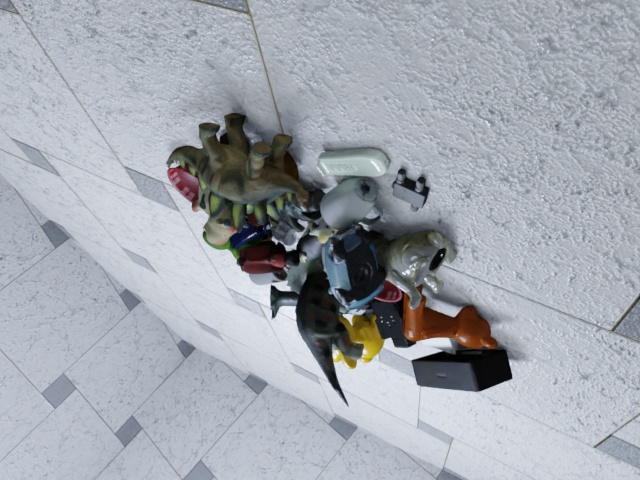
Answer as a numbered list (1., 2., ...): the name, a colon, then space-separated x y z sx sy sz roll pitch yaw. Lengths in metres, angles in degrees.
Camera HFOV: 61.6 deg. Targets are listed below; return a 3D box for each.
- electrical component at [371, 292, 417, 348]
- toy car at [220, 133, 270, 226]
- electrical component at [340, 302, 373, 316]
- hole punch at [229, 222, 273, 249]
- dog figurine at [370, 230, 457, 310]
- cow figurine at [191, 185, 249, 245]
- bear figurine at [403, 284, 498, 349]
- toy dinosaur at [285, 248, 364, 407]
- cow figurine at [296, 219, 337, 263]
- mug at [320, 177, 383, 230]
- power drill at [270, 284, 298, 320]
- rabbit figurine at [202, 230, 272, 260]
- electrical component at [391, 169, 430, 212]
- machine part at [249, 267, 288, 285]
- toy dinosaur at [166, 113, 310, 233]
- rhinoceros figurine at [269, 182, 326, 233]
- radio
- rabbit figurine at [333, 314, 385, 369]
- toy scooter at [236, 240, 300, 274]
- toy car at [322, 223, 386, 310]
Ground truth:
1. electrical component: 0.186 0.191 1.289 0.115 0.058 0.134 -22 90 62
2. toy car: -0.155 -0.126 1.114 0.089 0.053 0.202 -13 99 57
3. electrical component: 0.097 0.160 1.384 0.075 0.048 0.119 5 157 -5
4. hole punch: -0.173 -0.049 1.240 0.116 0.092 0.142 130 122 -68
5. dog figurine: 0.150 0.016 1.041 0.191 0.121 0.172 38 127 32
6. cow figurine: -0.218 -0.086 1.180 0.127 0.194 0.085 1 178 39
7. bear figurine: 0.280 0.169 1.161 0.196 0.120 0.131 1 104 8
8. toy dinosaur: 0.001 0.169 1.255 0.192 0.405 0.131 20 133 -20
9. cow figurine: -0.004 -0.005 1.165 0.068 0.098 0.167 39 157 -4
10. mug: 0.069 -0.065 0.993 0.109 0.081 0.107 32 151 -12
11. power drill: -0.037 0.182 1.503 0.207 0.086 0.231 3 146 3
12. rabbit figurine: -0.214 -0.008 1.398 0.170 0.121 0.159 9 172 14
13. electrical component: 0.153 -0.083 0.921 0.063 0.021 0.094 26 156 16
14. machine part: -0.139 0.086 1.525 0.079 0.079 0.243 41 156 -18
15. toy dinosaur: -0.172 -0.130 1.014 0.472 0.105 0.198 30 128 40
16. rhinoceros figurine: -0.056 -0.080 1.130 0.191 0.073 0.112 8 135 47
17. radio: 0.341 0.311 1.301 0.230 0.131 0.073 -19 81 61
18. rabbit figurine: 0.082 0.262 1.465 0.173 0.162 0.122 28 171 -38
19. toy scooter: -0.132 0.042 1.229 0.135 0.075 0.184 -6 -177 -18
20. toy car: 0.049 0.044 1.014 0.103 0.109 0.161 22 138 54
